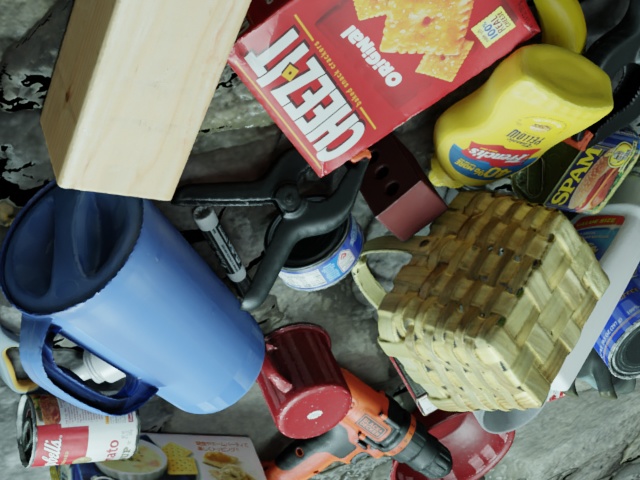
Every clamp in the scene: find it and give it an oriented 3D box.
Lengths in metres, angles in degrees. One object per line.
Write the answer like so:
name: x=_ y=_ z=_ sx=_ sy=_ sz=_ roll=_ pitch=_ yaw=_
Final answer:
clamp: x=0.288 y=-0.165 z=0.940 sx=0.164 sy=0.036 sz=0.210 roll=26 pitch=98 yaw=-43
clamp: x=-0.037 y=-0.036 z=0.906 sx=0.171 sy=0.120 sz=0.039 roll=-41 pitch=-177 yaw=-12

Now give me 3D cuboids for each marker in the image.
marker: x=-0.084 y=0.013 z=0.963 sx=0.020 sy=0.020 sz=0.121 roll=-27 pitch=137 yaw=-2

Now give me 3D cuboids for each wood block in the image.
wood block: x=-0.122 y=-0.139 z=0.747 sx=0.090 sy=0.091 sz=0.206 roll=6 pitch=128 yaw=-30

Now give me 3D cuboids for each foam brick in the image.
foam brick: x=0.066 y=-0.048 z=0.938 sx=0.053 sy=0.078 sz=0.051 roll=-39 pitch=138 yaw=11

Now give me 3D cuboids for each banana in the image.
banana: x=0.197 y=-0.152 z=0.940 sx=0.069 sy=0.037 sz=0.198 roll=1 pitch=132 yaw=6

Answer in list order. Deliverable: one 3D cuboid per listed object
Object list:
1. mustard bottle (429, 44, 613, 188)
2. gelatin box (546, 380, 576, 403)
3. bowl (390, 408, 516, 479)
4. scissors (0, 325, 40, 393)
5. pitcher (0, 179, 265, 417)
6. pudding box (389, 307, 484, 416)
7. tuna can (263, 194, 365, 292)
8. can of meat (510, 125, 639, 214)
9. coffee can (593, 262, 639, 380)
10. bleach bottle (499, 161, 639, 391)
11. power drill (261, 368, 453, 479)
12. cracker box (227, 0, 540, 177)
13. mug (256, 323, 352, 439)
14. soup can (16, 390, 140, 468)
mustard bottle: x=0.154 y=-0.094 z=0.919 sx=0.096 sy=0.058 sz=0.192 roll=11 pitch=153 yaw=-26
gelatin box: x=0.263 y=0.163 z=1.274 sx=0.089 sy=0.030 sz=0.073 roll=-17 pitch=135 yaw=-12
bowl: x=0.148 y=0.235 z=1.265 sx=0.162 sy=0.055 sz=0.162 roll=-14 pitch=135 yaw=-15
scissors: x=-0.303 y=0.078 z=0.916 sx=0.096 sy=0.016 sz=0.201 roll=-25 pitch=137 yaw=-4
pitcher: x=-0.148 y=0.064 z=0.894 sx=0.149 sy=0.145 sz=0.242 roll=-35 pitch=140 yaw=4
pudding box: x=0.135 y=0.120 z=1.123 sx=0.113 sy=0.090 sz=0.039 roll=-30 pitch=136 yaw=1
tuna can: x=-0.006 y=0.001 z=0.942 sx=0.086 sy=0.086 sz=0.033 roll=-31 pitch=136 yaw=3
can of meat: x=0.246 y=-0.074 z=1.021 sx=0.083 sy=0.057 sz=0.102 roll=7 pitch=127 yaw=-34
coffee can: x=0.311 y=0.060 z=1.119 sx=0.102 sy=0.140 sz=0.103 roll=-14 pitch=135 yaw=-15
bleach bottle: x=0.260 y=0.026 z=1.061 sx=0.068 sy=0.103 sz=0.250 roll=46 pitch=70 yaw=-33
power drill: x=0.029 y=0.247 z=1.179 sx=0.184 sy=0.057 sz=0.188 roll=39 pitch=108 yaw=-17
cracker box: x=0.042 y=-0.167 z=0.817 sx=0.214 sy=0.072 sz=0.164 roll=-34 pitch=136 yaw=7
mug: x=-0.024 y=0.139 z=1.068 sx=0.093 sy=0.081 sz=0.117 roll=-37 pitch=136 yaw=9
soup can: x=-0.229 y=0.177 z=1.010 sx=0.102 sy=0.068 sz=0.069 roll=1 pitch=130 yaw=-28
